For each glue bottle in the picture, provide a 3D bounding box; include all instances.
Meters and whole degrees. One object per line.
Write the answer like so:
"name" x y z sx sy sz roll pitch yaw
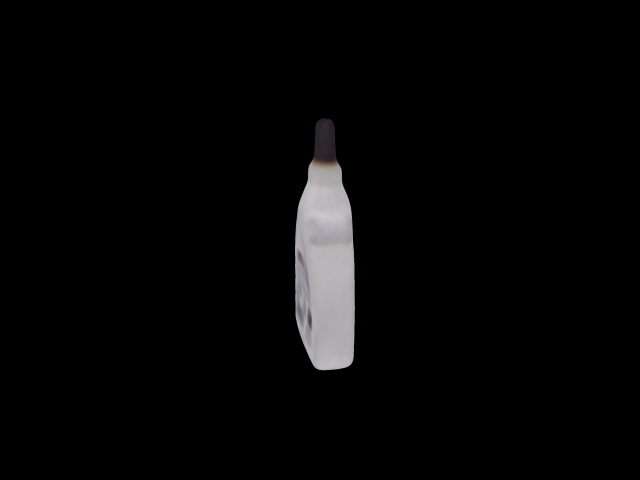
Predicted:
"glue bottle" 0.004 0.001 0.400 0.037 0.173 0.078 -6 28 -11
